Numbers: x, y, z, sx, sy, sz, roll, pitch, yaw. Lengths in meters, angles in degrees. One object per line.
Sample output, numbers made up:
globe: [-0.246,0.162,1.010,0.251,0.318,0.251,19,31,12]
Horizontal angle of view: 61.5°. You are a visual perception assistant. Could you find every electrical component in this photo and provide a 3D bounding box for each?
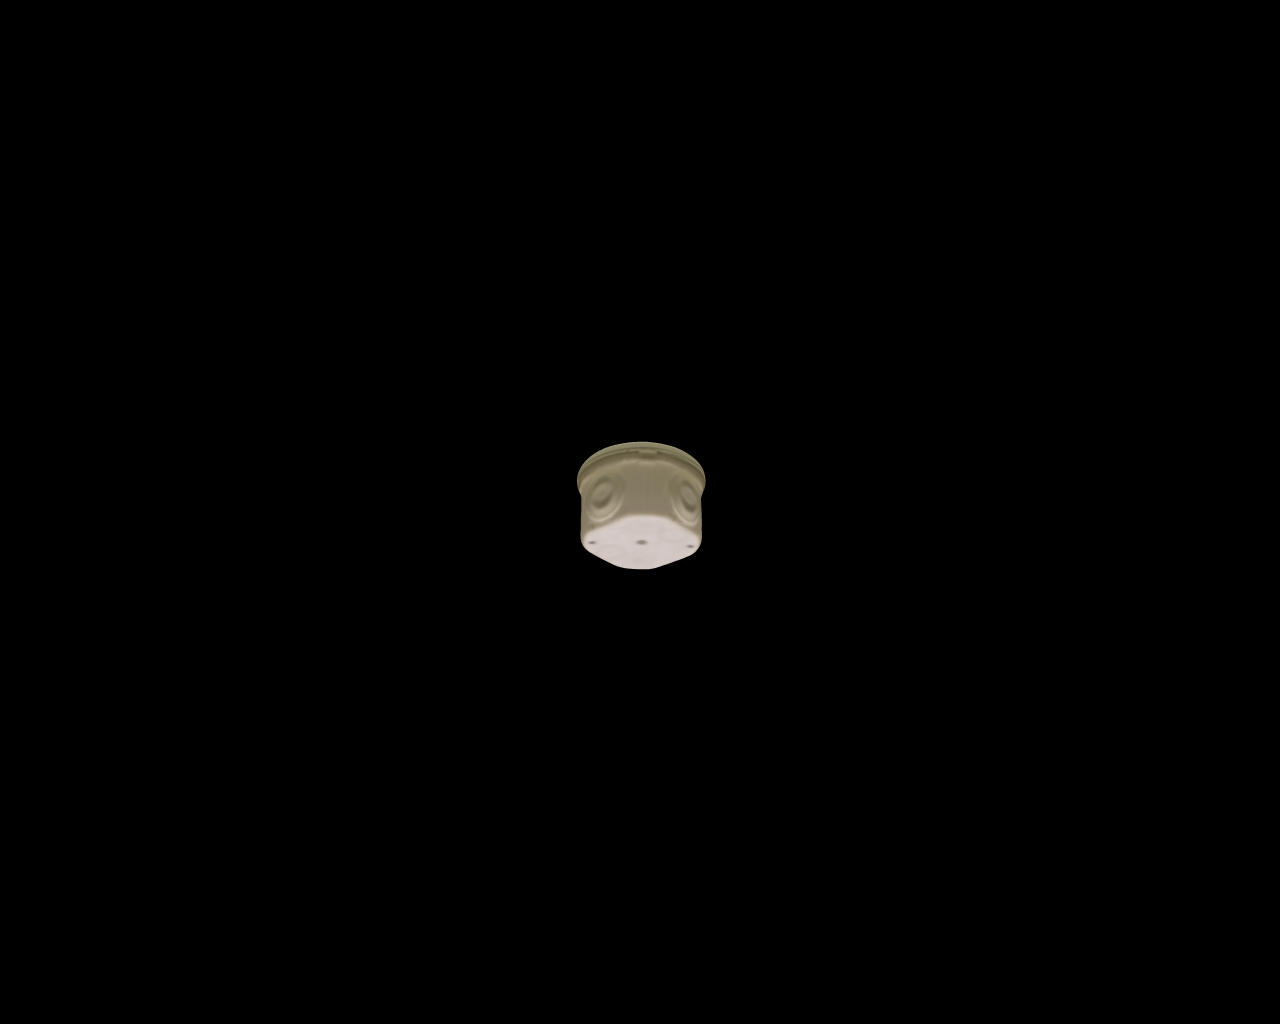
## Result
electrical component: [0.001,-0.003,0.650,0.080,0.051,0.080,0,-30,0]
